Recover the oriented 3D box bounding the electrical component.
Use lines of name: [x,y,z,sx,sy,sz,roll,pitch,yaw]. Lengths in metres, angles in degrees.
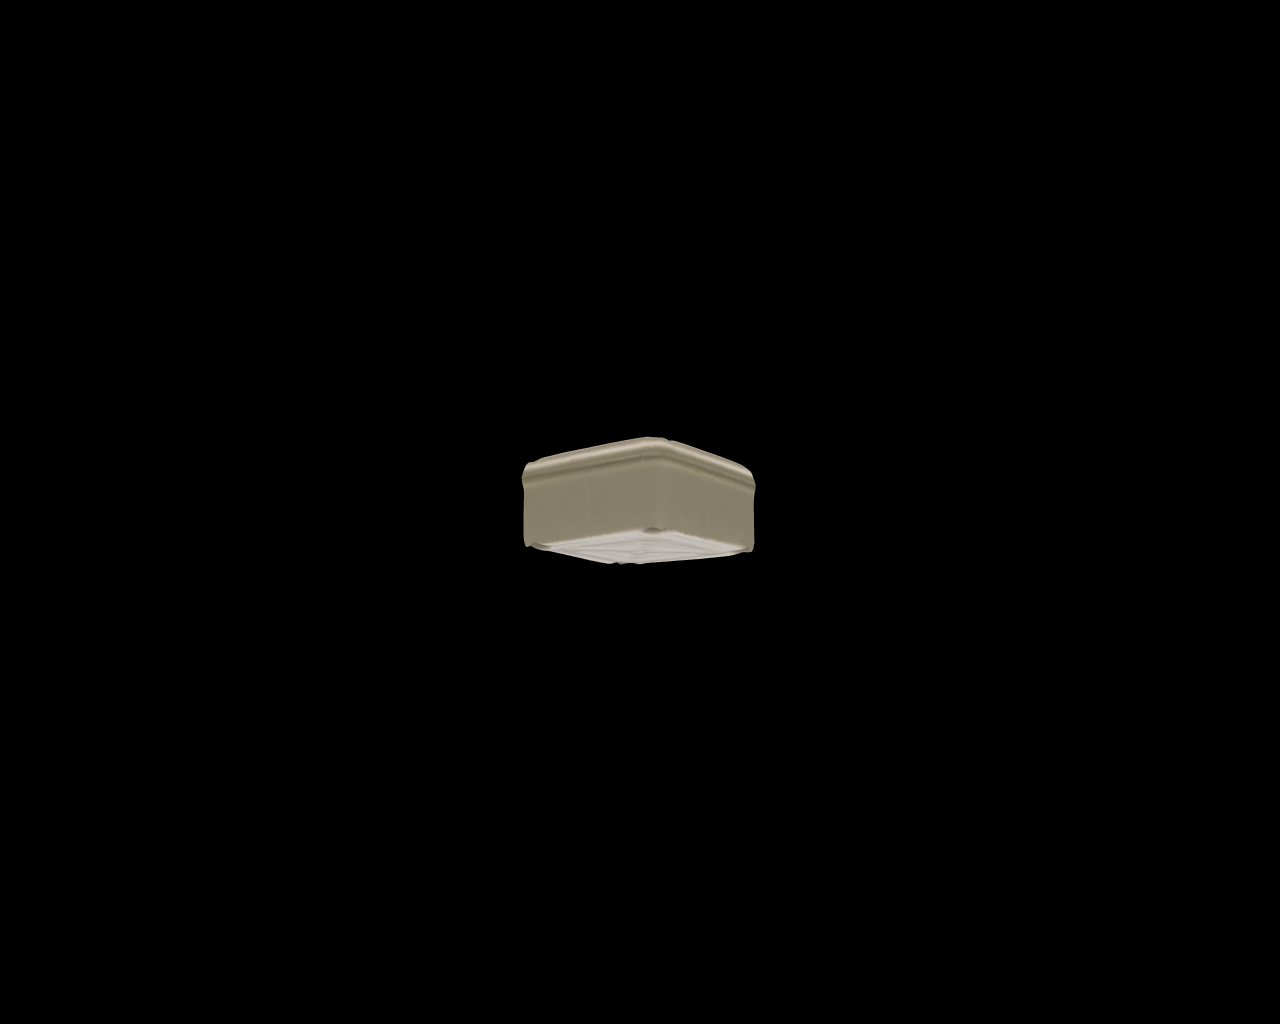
electrical component: [0.001,-0.003,0.650,0.108,0.056,0.109,-8,-14,35]
